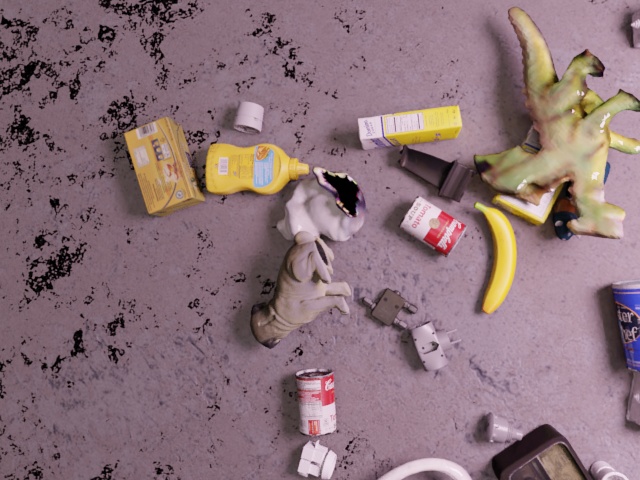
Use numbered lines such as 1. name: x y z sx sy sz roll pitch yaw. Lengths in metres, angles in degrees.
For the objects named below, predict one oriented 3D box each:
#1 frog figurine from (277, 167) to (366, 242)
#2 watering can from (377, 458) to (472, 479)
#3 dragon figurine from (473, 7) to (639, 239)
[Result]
1. frog figurine: 0.003 -0.048 0.946 0.137 0.125 0.156 43 129 0
2. watering can: 0.130 0.521 0.858 0.347 0.103 0.225 -38 82 2
3. dragon figurine: 0.367 -0.177 0.853 0.241 0.121 0.416 -39 69 10
